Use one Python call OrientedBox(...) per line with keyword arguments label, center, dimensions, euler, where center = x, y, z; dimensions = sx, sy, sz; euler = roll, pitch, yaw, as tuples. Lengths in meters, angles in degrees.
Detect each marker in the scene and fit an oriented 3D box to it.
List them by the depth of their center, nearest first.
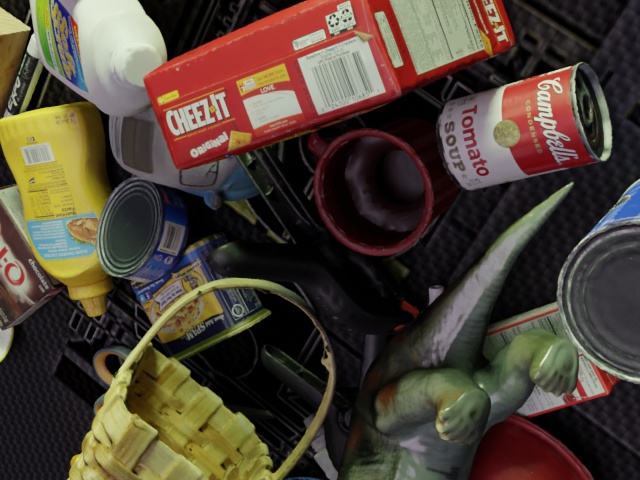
OrientedBox(label="marker", center=(-0.271, -0.132, 0.971), dimensions=(0.020, 0.020, 0.121), euler=(38, 120, 13))

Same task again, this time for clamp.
OrientedBox(label="clamp", center=(-0.005, 0.001, 0.791), dimensions=(0.036, 0.164, 0.209), euler=(-35, 131, 27))
OrientedBox(label="clamp", center=(0.022, 0.140, 0.874), dimensions=(0.120, 0.039, 0.171), euler=(-17, 86, 29))

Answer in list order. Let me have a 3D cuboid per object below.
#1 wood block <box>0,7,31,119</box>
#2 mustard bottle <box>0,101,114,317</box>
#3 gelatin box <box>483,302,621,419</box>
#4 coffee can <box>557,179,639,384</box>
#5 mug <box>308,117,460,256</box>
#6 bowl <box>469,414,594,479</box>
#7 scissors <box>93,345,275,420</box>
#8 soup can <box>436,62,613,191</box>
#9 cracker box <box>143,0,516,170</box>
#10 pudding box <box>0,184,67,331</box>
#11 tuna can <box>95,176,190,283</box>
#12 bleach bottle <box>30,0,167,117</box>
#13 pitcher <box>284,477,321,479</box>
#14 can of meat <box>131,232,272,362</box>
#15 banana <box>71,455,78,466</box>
OrientedBox(label="wood block", center=(-0.353, -0.120, 0.979), dimensions=(0.091, 0.090, 0.206), euler=(35, 120, 15))
OrientedBox(label="mustard bottle", center=(-0.222, -0.023, 0.957), dimensions=(0.096, 0.058, 0.191), euler=(-6, 103, 25))
OrientedBox(label="gelatin box", center=(0.167, 0.089, 0.796), dimensions=(0.089, 0.030, 0.073), euler=(-26, 93, 36))
OrientedBox(label="coffee can", center=(0.220, 0.018, 0.678), dimensions=(0.103, 0.140, 0.103), euler=(9, 111, 26))
OrientedBox(label="mug", center=(0.044, -0.050, 0.787), dimensions=(0.117, 0.081, 0.093), euler=(32, 119, 16))
OrientedBox(label="bowl", center=(0.135, 0.212, 0.821), dimensions=(0.162, 0.055, 0.162), euler=(20, 127, 29))
OrientedBox(label="scissors", center=(-0.138, 0.134, 0.988), dimensions=(0.202, 0.016, 0.096), euler=(-14, 100, 31))
OrientedBox(label="soup can", center=(0.140, -0.076, 0.734), dimensions=(0.102, 0.068, 0.068), euler=(-12, 100, 32))
OrientedBox(label="cracker box", center=(0.014, -0.119, 0.702), dimensions=(0.164, 0.213, 0.072), euler=(-16, 99, 32))
OrientedBox(label="pudding box", center=(-0.298, 0.016, 1.023), dimensions=(0.090, 0.039, 0.113), euler=(-35, 88, 32))
OrientedBox(label="tuna can", center=(-0.148, -0.008, 0.891), dimensions=(0.086, 0.033, 0.086), euler=(-15, 67, 39))
OrientedBox(label="bleach bottle", center=(-0.162, -0.153, 0.792), dimensions=(0.251, 0.068, 0.102), euler=(-144, 48, -62))
OrientedBox(label="pitcher", center=(-0.038, 0.290, 0.921), dimensions=(0.243, 0.149, 0.145), euler=(19, 131, 21))
OrientedBox(label="can of meat", center=(-0.105, 0.050, 0.918), dimensions=(0.102, 0.057, 0.084), euler=(-28, 90, 33))
OrientedBox(label="banana", center=(-0.167, 0.276, 1.039), dimensions=(0.198, 0.037, 0.070), euler=(48, 120, 7))
